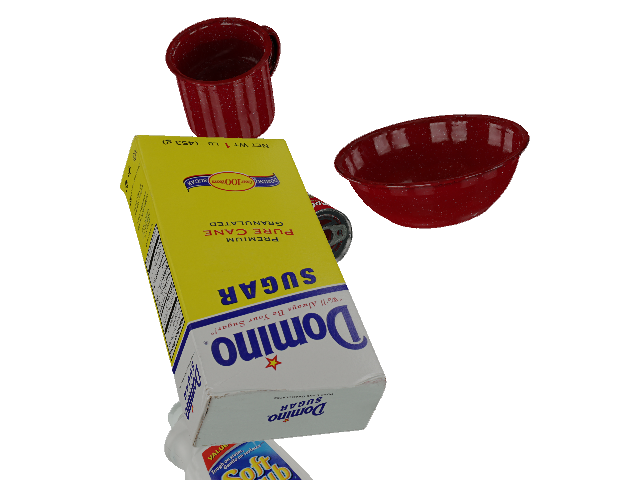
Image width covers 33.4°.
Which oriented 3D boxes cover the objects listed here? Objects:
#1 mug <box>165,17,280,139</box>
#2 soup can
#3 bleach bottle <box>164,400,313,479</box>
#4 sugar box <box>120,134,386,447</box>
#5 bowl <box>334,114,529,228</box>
[{"bbox_3d":[-0.078,-0.147,0.960,0.093,0.081,0.117,27,57,27],"label":"mug"},{"bbox_3d":[-0.019,-0.017,1.176,0.068,0.068,0.102,0,19,-31],"label":"soup can"},{"bbox_3d":[-0.060,0.200,0.821,0.102,0.068,0.251,-19,32,-26],"label":"bleach bottle"},{"bbox_3d":[-0.039,0.018,0.550,0.093,0.048,0.176,-2,45,-25],"label":"sugar box"},{"bbox_3d":[0.095,-0.054,0.891,0.162,0.055,0.162,-10,24,4],"label":"bowl"}]
